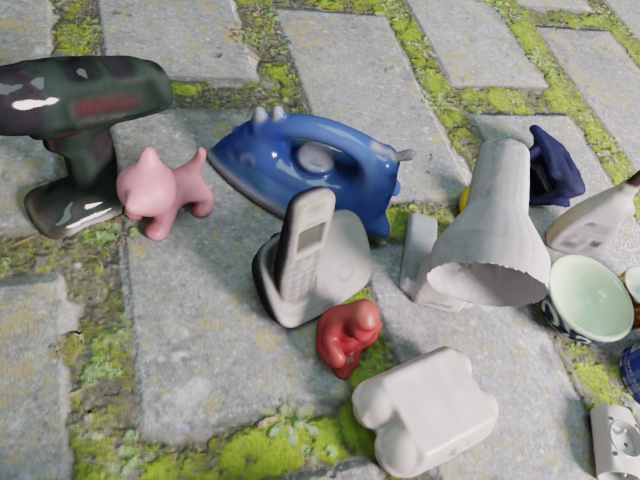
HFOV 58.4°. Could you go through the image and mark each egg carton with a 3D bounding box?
[{"bbox_3d":[0.111,0.178,0.599,0.151,0.069,0.107,-17,63,-28],"label":"egg carton"}]

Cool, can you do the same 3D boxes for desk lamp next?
[{"bbox_3d":[0.170,0.001,0.653,0.118,0.213,0.203,16,52,-7],"label":"desk lamp"}]

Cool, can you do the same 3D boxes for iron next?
[{"bbox_3d":[-0.013,-0.103,0.710,0.258,0.141,0.119,21,52,-4],"label":"iron"}]

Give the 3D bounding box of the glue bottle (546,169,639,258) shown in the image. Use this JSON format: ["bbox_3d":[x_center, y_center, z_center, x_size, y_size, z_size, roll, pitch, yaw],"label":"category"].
[{"bbox_3d":[0.387,-0.039,0.780,0.078,0.173,0.037,16,52,-7],"label":"glue bottle"}]

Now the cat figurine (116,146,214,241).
[{"bbox_3d":[-0.176,-0.061,0.641,0.067,0.117,0.128,42,54,13],"label":"cat figurine"}]

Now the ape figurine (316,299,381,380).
[{"bbox_3d":[0.036,0.096,0.617,0.078,0.092,0.076,-12,60,-25],"label":"ape figurine"}]

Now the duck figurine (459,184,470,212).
[{"bbox_3d":[0.247,-0.049,0.795,0.078,0.086,0.104,-14,61,-26],"label":"duck figurine"}]

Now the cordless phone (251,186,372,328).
[{"bbox_3d":[0.006,0.002,0.615,0.148,0.185,0.094,-29,69,-32],"label":"cordless phone"}]

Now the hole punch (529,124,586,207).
[{"bbox_3d":[0.353,-0.115,0.874,0.101,0.091,0.108,1,56,-18],"label":"hole punch"}]

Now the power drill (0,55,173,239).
[{"bbox_3d":[-0.259,-0.096,0.580,0.230,0.208,0.075,-31,70,-33],"label":"power drill"}]
